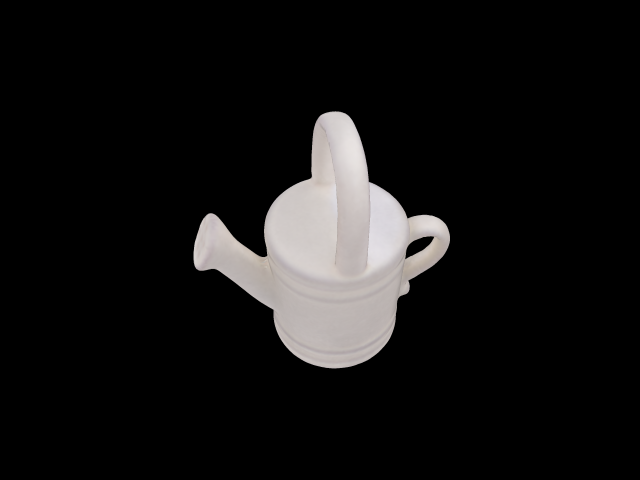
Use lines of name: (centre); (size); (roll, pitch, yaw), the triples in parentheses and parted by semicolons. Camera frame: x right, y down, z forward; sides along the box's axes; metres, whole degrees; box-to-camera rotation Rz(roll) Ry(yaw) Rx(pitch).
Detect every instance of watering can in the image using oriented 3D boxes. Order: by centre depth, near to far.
watering can: (0.004, 0.003, 0.399); (0.173, 0.194, 0.100); (-25, 54, -19)
